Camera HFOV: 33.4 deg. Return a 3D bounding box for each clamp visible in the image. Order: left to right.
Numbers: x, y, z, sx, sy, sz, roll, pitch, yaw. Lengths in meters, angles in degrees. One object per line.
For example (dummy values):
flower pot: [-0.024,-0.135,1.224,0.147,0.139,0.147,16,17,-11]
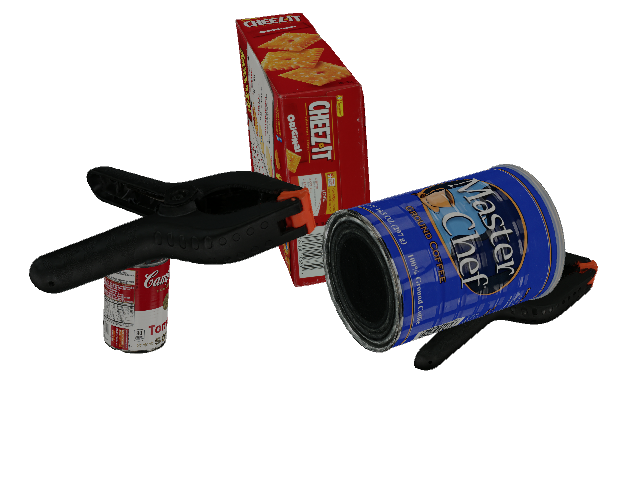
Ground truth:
clamp: [-0.092,-0.007,0.654,0.172,0.039,0.120,0,42,22]
clamp: [0.164,0.052,1.014,0.210,0.164,0.036,-2,-44,-4]

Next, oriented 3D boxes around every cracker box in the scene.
cracker box: [-0.016,-0.085,0.900,0.072,0.164,0.214,-9,28,-9]

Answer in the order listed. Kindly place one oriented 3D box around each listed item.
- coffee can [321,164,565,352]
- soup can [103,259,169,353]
coffee can: [0.086,0.011,0.759,0.140,0.103,0.103,-16,7,-25]
soup can: [-0.192,0.058,1.112,0.068,0.102,0.068,5,21,-2]
